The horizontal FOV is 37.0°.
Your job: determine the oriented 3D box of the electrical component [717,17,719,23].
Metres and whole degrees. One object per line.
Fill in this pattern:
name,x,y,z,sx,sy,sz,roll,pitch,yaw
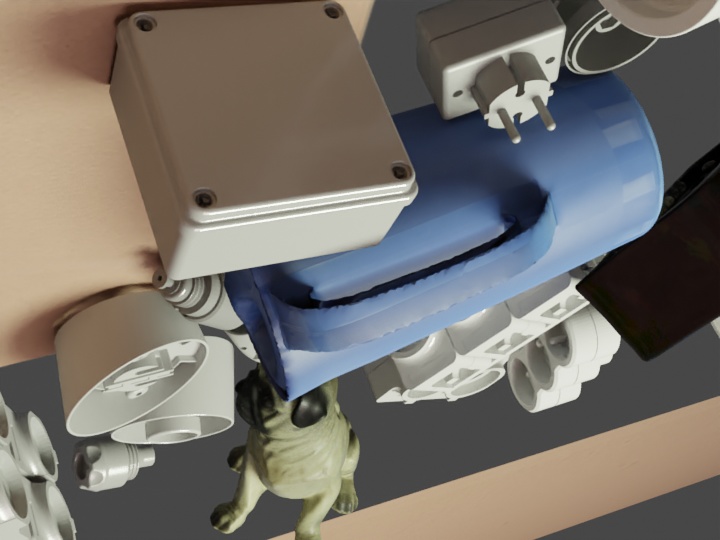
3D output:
electrical component,0.213,-0.172,0.530,0.108,0.060,0.108,-19,155,-9

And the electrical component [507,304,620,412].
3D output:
electrical component,0.169,0.059,0.827,0.074,0.052,0.138,-15,155,-17

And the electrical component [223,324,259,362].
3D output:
electrical component,-0.048,0.026,0.735,0.079,0.043,0.077,-28,155,8

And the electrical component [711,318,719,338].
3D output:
electrical component,0.345,0.016,0.956,0.079,0.121,0.063,-20,153,-6

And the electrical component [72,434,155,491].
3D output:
electrical component,-0.197,0.154,0.870,0.062,0.043,0.043,-3,149,-40

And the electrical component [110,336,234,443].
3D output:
electrical component,-0.140,0.093,0.798,0.099,0.064,0.099,-8,161,-3

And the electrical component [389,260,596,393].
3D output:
electrical component,0.084,0.013,0.765,0.150,0.089,0.062,-37,152,29

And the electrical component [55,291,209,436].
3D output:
electrical component,-0.147,0.059,0.692,0.099,0.064,0.099,-19,156,-9

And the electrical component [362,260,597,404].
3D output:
electrical component,0.098,0.043,0.875,0.105,0.060,0.186,4,145,-45

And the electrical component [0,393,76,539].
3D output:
electrical component,-0.251,0.140,0.720,0.060,0.105,0.186,-20,156,-6

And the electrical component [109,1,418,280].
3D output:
electrical component,-0.045,-0.060,0.481,0.109,0.108,0.056,-10,156,-26

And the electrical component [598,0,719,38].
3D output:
electrical component,0.142,-0.158,0.450,0.060,0.108,0.108,-20,156,-20

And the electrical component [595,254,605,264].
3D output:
electrical component,0.191,0.022,0.912,0.054,0.059,0.095,-7,152,-30

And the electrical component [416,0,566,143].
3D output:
electrical component,0.073,-0.098,0.543,0.066,0.076,0.047,-20,156,-5

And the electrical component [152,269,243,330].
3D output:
electrical component,-0.099,0.013,0.668,0.040,0.040,0.078,-32,154,20
